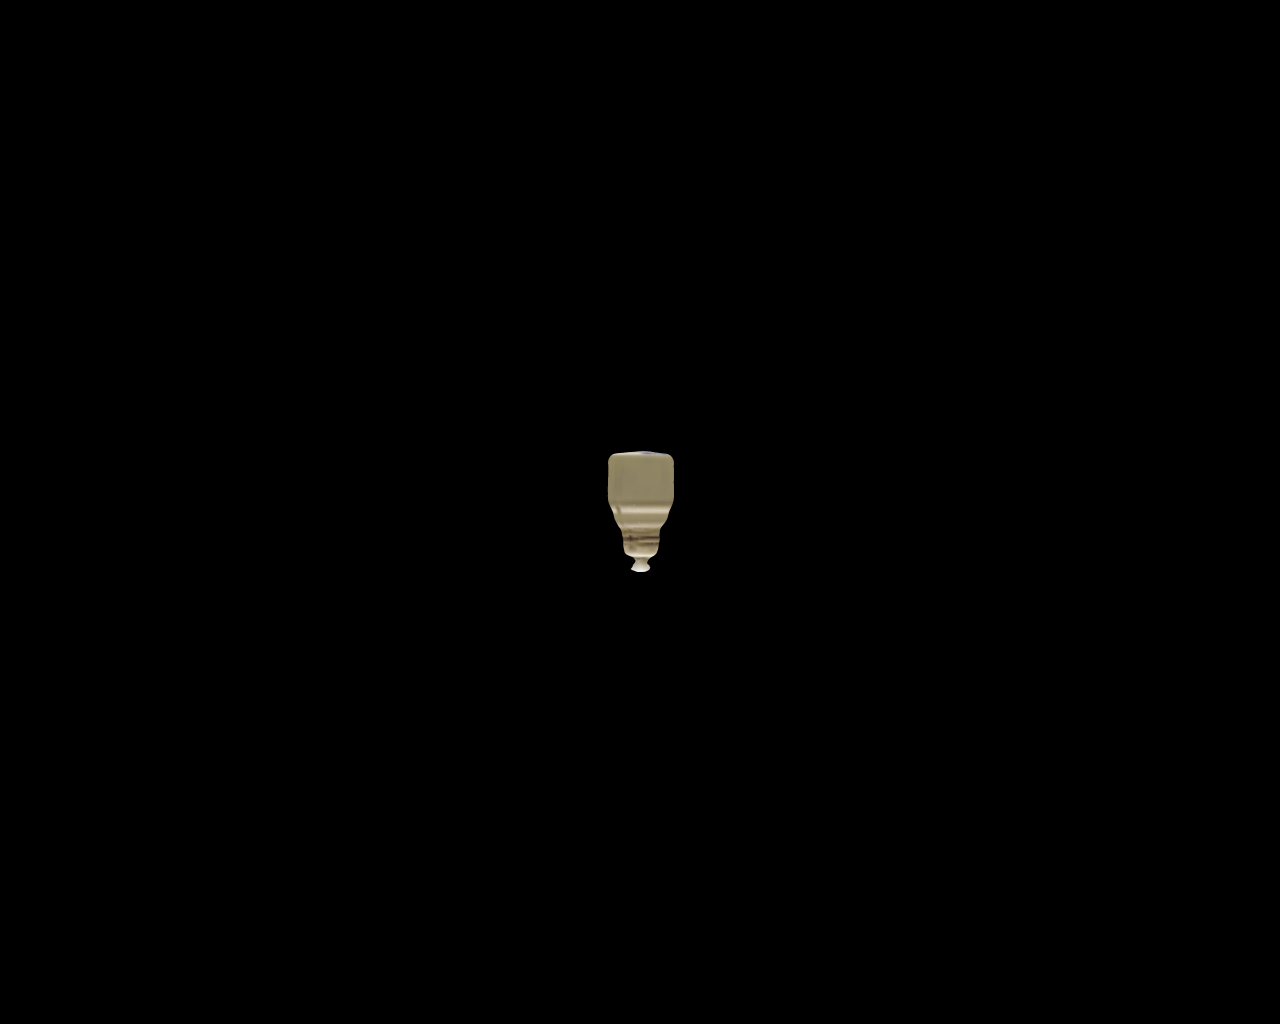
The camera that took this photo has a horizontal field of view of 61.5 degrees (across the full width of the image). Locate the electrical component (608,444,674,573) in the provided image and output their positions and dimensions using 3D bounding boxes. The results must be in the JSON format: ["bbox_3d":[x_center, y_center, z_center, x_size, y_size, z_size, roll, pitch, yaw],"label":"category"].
[{"bbox_3d":[0.001,-0.003,0.650,0.040,0.078,0.040,0,0,0],"label":"electrical component"}]
